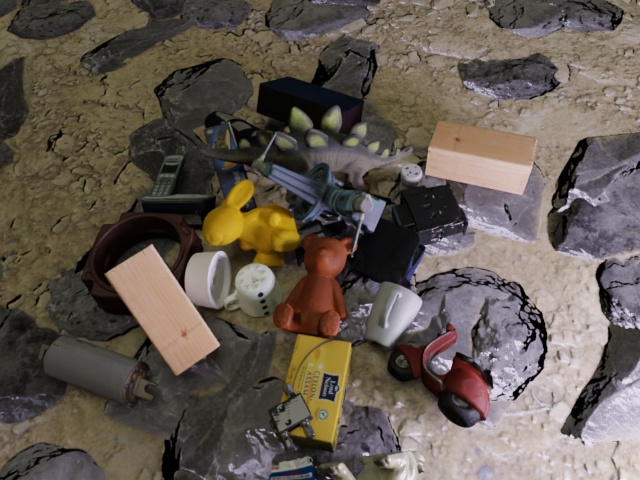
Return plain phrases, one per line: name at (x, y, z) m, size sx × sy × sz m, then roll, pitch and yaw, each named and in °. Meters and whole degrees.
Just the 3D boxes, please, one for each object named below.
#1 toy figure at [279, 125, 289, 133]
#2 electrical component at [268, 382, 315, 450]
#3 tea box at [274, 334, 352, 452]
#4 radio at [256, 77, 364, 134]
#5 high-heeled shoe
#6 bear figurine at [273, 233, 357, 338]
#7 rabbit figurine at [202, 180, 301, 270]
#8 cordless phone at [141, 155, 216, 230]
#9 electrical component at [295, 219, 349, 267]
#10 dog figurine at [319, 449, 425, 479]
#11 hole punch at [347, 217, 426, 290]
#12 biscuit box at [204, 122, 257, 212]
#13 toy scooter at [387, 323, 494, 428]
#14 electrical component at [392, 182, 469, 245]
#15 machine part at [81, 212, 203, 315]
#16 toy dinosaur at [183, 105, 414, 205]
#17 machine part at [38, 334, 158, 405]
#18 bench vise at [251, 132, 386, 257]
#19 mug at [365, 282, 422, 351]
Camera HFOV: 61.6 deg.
toy figure at (-0.040, -0.228, 1.233) m, size 0.155 × 0.057 × 0.064 m, roll 32°, pitch 25°, yaw 26°
electrical component at (-0.048, 0.269, 0.827) m, size 0.063 × 0.021 × 0.094 m, roll -25°, pitch 58°, yaw -9°
tea box at (-0.007, 0.251, 0.891) m, size 0.098 × 0.068 × 0.170 m, roll 6°, pitch 55°, yaw 10°
radio at (-0.020, -0.309, 1.248) m, size 0.230 × 0.073 × 0.131 m, roll 24°, pitch 33°, yaw 19°
high-heeled shoe at (-0.156, -0.236, 1.258) m, size 0.249 × 0.086 × 0.145 m, roll 19°, pitch 27°, yaw -2°
bear figurine at (-0.001, 0.073, 0.958) m, size 0.120 × 0.132 × 0.196 m, roll 10°, pitch 78°, yaw 10°
rabbit figurine at (-0.139, -0.032, 1.020) m, size 0.173 × 0.122 × 0.162 m, roll 1°, pitch 66°, yaw -29°
cordless phone at (-0.293, -0.115, 1.164) m, size 0.147 × 0.088 × 0.184 m, roll -1°, pitch 51°, yaw 5°
electrical component at (-0.002, -0.003, 1.076) m, size 0.119 × 0.047 × 0.075 m, roll -21°, pitch 56°, yaw -10°
dog figurine at (0.086, 0.409, 0.768) m, size 0.172 × 0.121 × 0.190 m, roll -12°, pitch 69°, yaw 1°
hole punch at (0.132, 0.030, 1.029) m, size 0.142 × 0.092 × 0.115 m, roll 25°, pitch 87°, yaw 20°
biscuit box at (-0.187, -0.142, 1.137) m, size 0.059 × 0.063 × 0.202 m, roll -18°, pitch 81°, yaw -5°
toy scooter at (0.216, 0.212, 0.894) m, size 0.184 × 0.075 × 0.135 m, roll 33°, pitch 64°, yaw 30°
electrical component at (0.215, -0.051, 1.083) m, size 0.134 × 0.058 × 0.115 m, roll -14°, pitch 54°, yaw -5°
machine part at (-0.345, 0.043, 1.056) m, size 0.201 × 0.087 × 0.201 m, roll 3°, pitch 57°, yaw 7°
toy dinosaur at (-0.029, -0.175, 1.093) m, size 0.472 × 0.198 × 0.105 m, roll -8°, pitch 52°, yaw -9°
machine part at (-0.390, 0.225, 0.940) m, size 0.243 × 0.079 × 0.079 m, roll 15°, pitch 58°, yaw 16°
bench vise at (-0.010, -0.086, 0.980) m, size 0.128 × 0.240 × 0.224 m, roll -62°, pitch 23°, yaw 7°
mug at (0.123, 0.135, 0.940) m, size 0.081 × 0.109 × 0.107 m, roll 23°, pitch 75°, yaw 14°
